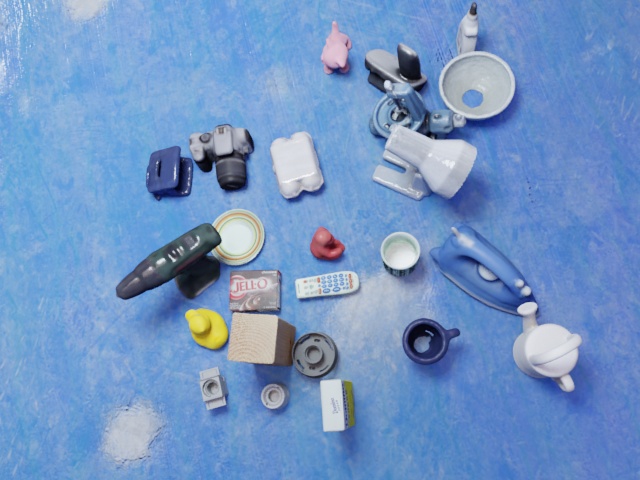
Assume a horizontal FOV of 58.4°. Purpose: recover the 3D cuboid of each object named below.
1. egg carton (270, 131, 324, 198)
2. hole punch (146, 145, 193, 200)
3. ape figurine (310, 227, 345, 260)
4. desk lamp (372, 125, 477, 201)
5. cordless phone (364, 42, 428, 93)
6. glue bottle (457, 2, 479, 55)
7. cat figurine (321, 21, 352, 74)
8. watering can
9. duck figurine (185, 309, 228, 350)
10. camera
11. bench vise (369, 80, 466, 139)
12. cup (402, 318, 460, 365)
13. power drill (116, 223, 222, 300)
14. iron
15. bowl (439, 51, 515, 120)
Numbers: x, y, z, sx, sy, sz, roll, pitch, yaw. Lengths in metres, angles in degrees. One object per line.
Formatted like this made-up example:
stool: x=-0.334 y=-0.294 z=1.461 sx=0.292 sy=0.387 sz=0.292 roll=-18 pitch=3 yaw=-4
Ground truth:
egg carton: x=-0.056 y=-0.172 z=1.314 sx=0.107 sy=0.069 sz=0.150 roll=-17 pitch=75 yaw=3
hole punch: x=-0.359 y=-0.157 z=1.336 sx=0.101 sy=0.091 sz=0.109 roll=-2 pitch=76 yaw=7
ape figurine: x=0.011 y=0.004 z=1.250 sx=0.076 sy=0.092 sz=0.078 roll=-17 pitch=74 yaw=3
desk lamp: x=0.213 y=-0.158 z=1.203 sx=0.203 sy=0.214 sz=0.118 roll=24 pitch=80 yaw=12
cordless phone: x=0.169 y=-0.404 z=1.285 sx=0.147 sy=0.185 sz=0.094 roll=34 pitch=82 yaw=14
glue bottle: x=0.336 y=-0.474 z=1.288 sx=0.037 sy=0.173 sz=0.078 roll=-4 pitch=75 yaw=6
cat figurine: x=0.036 y=-0.450 z=1.347 sx=0.067 sy=0.118 sz=0.128 roll=0 pitch=76 yaw=7
watering can: x=0.432 y=0.206 z=1.095 sx=0.172 sy=0.194 sz=0.101 roll=41 pitch=84 yaw=15
duck figurine: x=-0.250 y=0.189 z=1.239 sx=0.104 sy=0.086 sz=0.077 roll=43 pitch=85 yaw=15
camera: x=-0.227 y=-0.188 z=1.322 sx=0.143 sy=0.101 sz=0.137 roll=-9 pitch=75 yaw=5
bench vise: x=0.206 y=-0.287 z=1.233 sx=0.207 sy=0.220 sz=0.121 roll=-10 pitch=75 yaw=5
cup: x=0.226 y=0.206 z=1.172 sx=0.117 sy=0.095 sz=0.091 roll=-18 pitch=74 yaw=2
power drill: x=-0.296 y=0.062 z=1.213 sx=0.230 sy=0.208 sz=0.075 roll=-40 pitch=75 yaw=-4
iron: x=0.354 y=0.063 z=1.168 sx=0.258 sy=0.141 sz=0.119 roll=39 pitch=84 yaw=14
bowl: x=0.353 y=-0.338 z=1.303 sx=0.167 sy=0.075 sz=0.167 roll=-2 pitch=76 yaw=7
